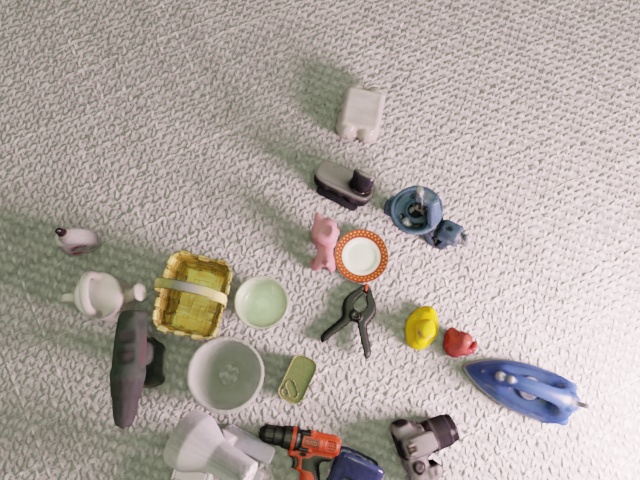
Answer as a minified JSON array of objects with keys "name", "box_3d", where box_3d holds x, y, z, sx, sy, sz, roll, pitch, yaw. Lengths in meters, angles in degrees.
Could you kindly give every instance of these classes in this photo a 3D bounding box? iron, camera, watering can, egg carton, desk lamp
[{"name":"iron","box_3d":[0.456,0.327,1.271,0.258,0.141,0.119,19,78,0]},{"name":"camera","box_3d":[0.240,0.451,1.252,0.137,0.101,0.143,-20,80,-7]},{"name":"watering can","box_3d":[-0.463,0.117,1.226,0.173,0.194,0.101,-26,81,-8]},{"name":"egg carton","box_3d":[0.100,-0.313,1.414,0.107,0.069,0.150,11,78,-1]},{"name":"desk lamp","box_3d":[-0.199,0.434,1.169,0.203,0.213,0.118,26,78,2]}]

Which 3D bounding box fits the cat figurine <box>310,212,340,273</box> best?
[{"name":"cat figurine","box_3d":[0.012,0.005,1.319,0.067,0.117,0.128,0,78,-3]}]

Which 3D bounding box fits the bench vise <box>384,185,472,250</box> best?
[{"name":"bench vise","box_3d":[0.257,-0.064,1.297,0.207,0.219,0.121,13,78,-1]}]

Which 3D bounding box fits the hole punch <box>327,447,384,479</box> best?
[{"name":"hole punch","box_3d":[0.075,0.514,1.233,0.108,0.091,0.101,23,78,1]}]

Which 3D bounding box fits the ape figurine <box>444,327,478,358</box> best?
[{"name":"ape figurine","box_3d":[0.322,0.232,1.306,0.076,0.092,0.078,-35,82,-9]}]

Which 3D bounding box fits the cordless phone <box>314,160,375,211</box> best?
[{"name":"cordless phone","box_3d":[0.061,-0.146,1.319,0.147,0.185,0.094,22,78,1]}]

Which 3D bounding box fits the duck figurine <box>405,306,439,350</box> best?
[{"name":"duck figurine","box_3d":[0.240,0.200,1.311,0.077,0.086,0.105,23,78,1]}]

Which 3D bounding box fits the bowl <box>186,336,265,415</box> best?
[{"name":"bowl","box_3d":[-0.206,0.298,1.267,0.167,0.074,0.167,1,78,-4]}]

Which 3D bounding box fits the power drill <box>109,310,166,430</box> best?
[{"name":"power drill","box_3d":[-0.381,0.265,1.194,0.075,0.208,0.230,-3,79,-4]}]

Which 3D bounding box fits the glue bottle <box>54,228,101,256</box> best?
[{"name":"glue bottle","box_3d":[-0.543,-0.002,1.256,0.078,0.173,0.037,-22,80,-7]}]
